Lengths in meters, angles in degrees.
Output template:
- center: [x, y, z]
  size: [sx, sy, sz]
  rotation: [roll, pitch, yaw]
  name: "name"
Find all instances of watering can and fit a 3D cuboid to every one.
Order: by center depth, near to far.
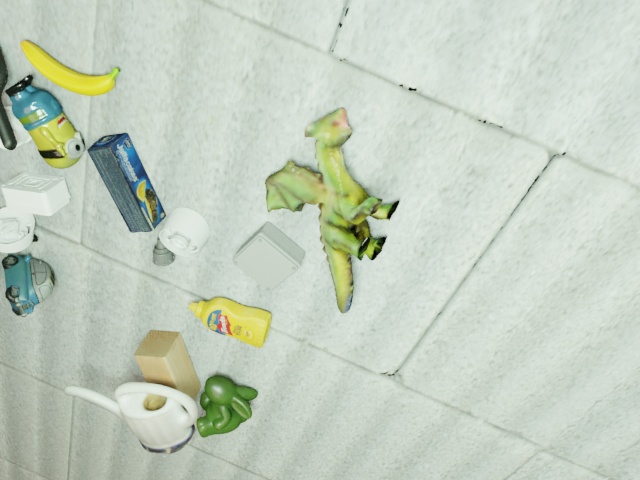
- center: [-0.455, 0.433, 1.296]
  size: [0.347, 0.106, 0.219]
  rotation: [-2, 125, 15]
  name: "watering can"

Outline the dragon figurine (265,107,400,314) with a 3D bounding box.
- center: [0.003, -0.049, 0.967]
  size: [0.244, 0.124, 0.401]
  rotation: [30, 127, 17]
  name: "dragon figurine"
